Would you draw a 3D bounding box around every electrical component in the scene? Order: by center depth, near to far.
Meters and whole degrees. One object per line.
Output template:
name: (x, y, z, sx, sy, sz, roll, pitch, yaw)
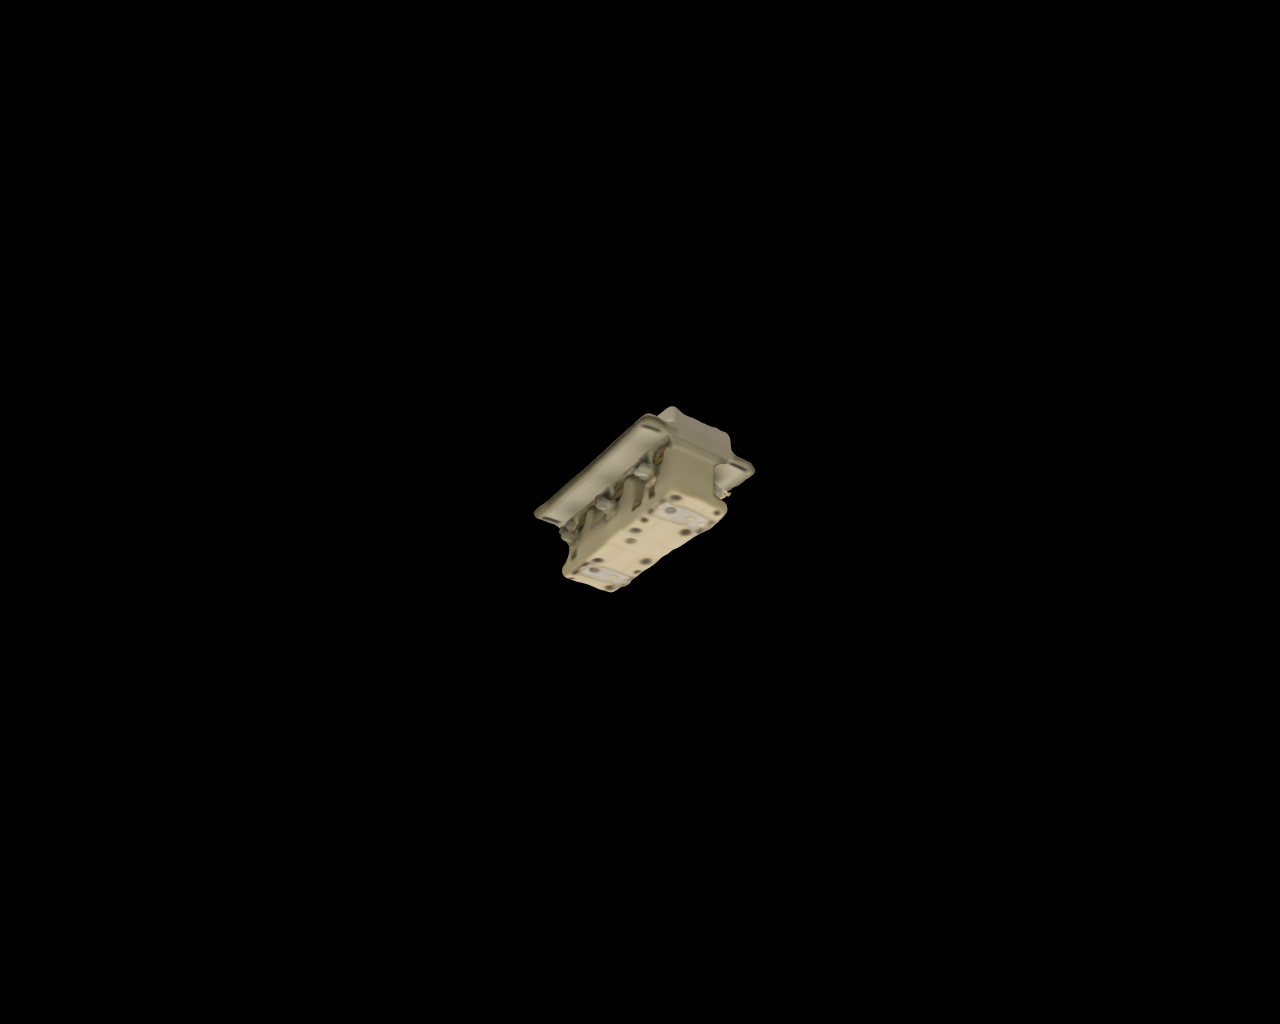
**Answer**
electrical component: (0.001, -0.003, 0.650, 0.079, 0.063, 0.121, 22, -39, -30)
